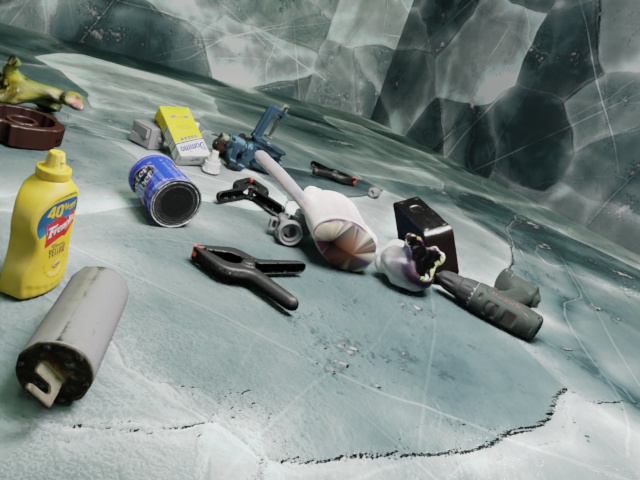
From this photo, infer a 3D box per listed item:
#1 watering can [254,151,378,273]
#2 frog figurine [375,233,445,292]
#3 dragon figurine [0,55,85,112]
[{"bbox_3d":[0.003,-0.056,1.112,0.344,0.103,0.229,32,21,-27],"label":"watering can"},{"bbox_3d":[0.176,0.053,1.123,0.137,0.124,0.158,7,-13,-29],"label":"frog figurine"},{"bbox_3d":[-0.781,-0.368,1.319,0.411,0.123,0.241,8,-6,20],"label":"dragon figurine"}]
